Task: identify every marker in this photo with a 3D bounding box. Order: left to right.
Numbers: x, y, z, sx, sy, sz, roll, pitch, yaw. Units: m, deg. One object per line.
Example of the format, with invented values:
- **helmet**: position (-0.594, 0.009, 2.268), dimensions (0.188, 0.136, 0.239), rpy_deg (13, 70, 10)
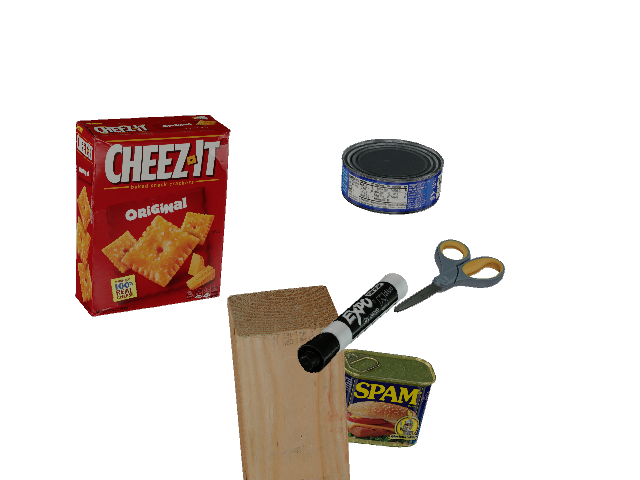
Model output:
- **marker**: position (0.021, 0.051, 0.668), dimensions (0.020, 0.020, 0.120), rpy_deg (0, 20, 32)

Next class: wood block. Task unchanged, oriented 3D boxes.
- **wood block**: position (-0.026, 0.154, 0.935), dimensions (0.090, 0.206, 0.091), rpy_deg (-6, 21, -8)

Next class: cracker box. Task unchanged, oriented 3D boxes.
- **cracker box**: position (-0.193, -0.030, 1.224), dimensions (0.163, 0.214, 0.072), rpy_deg (-7, 24, -29)

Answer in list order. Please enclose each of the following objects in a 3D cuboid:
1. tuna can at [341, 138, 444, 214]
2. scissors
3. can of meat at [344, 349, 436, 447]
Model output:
- **tuna can**: position (0.060, -0.054, 0.900), dimensions (0.086, 0.034, 0.086), rpy_deg (2, 28, -1)
- **scissors**: position (0.137, 0.039, 1.274), dimensions (0.201, 0.016, 0.096), rpy_deg (-10, 40, -37)
- **can of meat**: position (0.063, 0.169, 1.134), dimensions (0.102, 0.084, 0.057), rpy_deg (8, 21, -9)
